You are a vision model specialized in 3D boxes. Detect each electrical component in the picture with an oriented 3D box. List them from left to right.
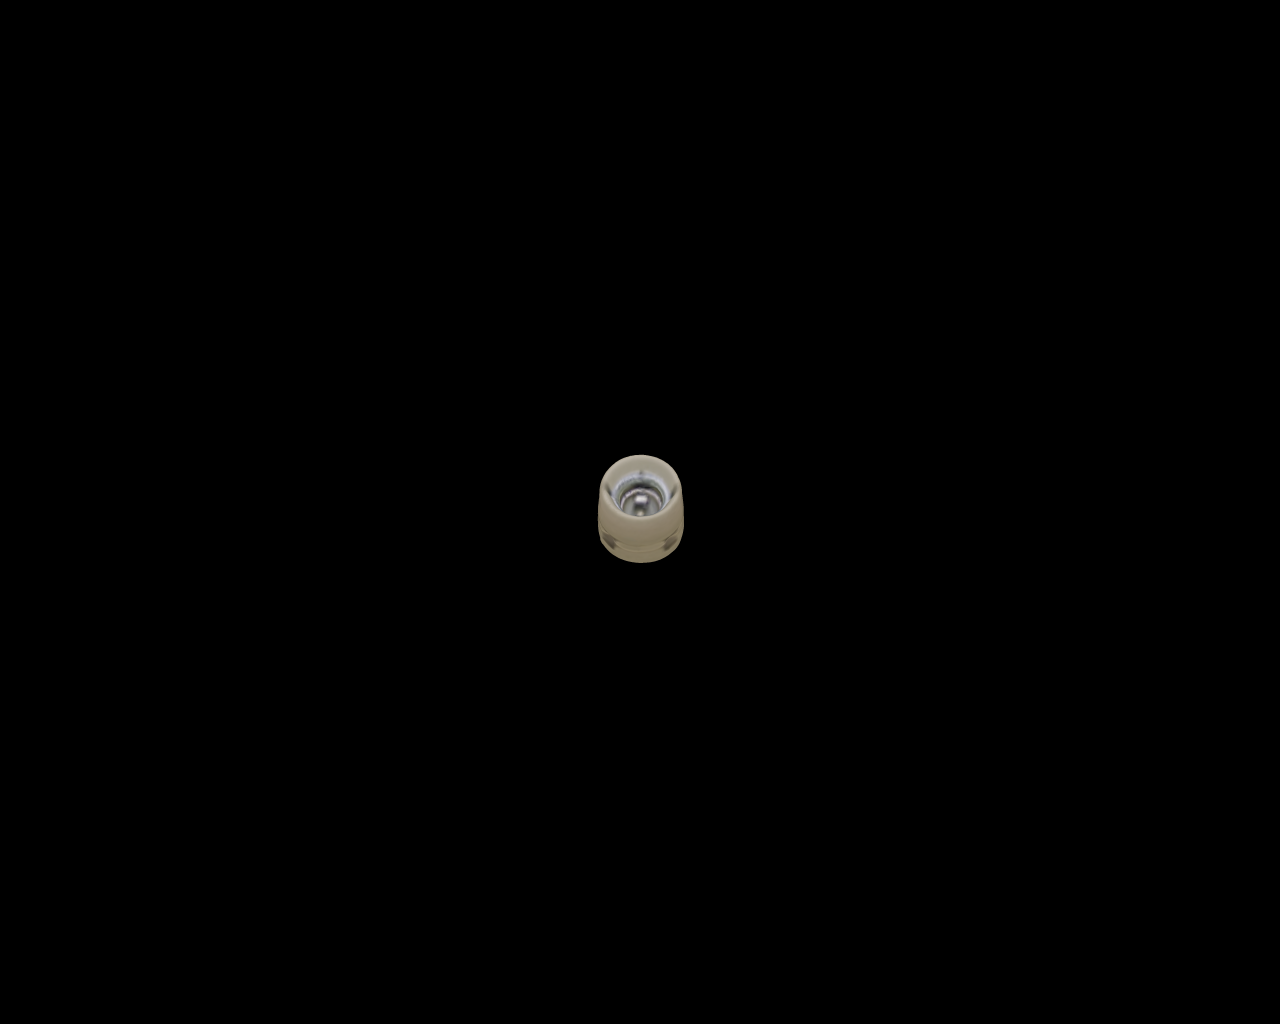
[{"bbox_3d":[0.001,-0.003,0.650,0.055,0.055,0.047,0,-33,0],"label":"electrical component"}]
